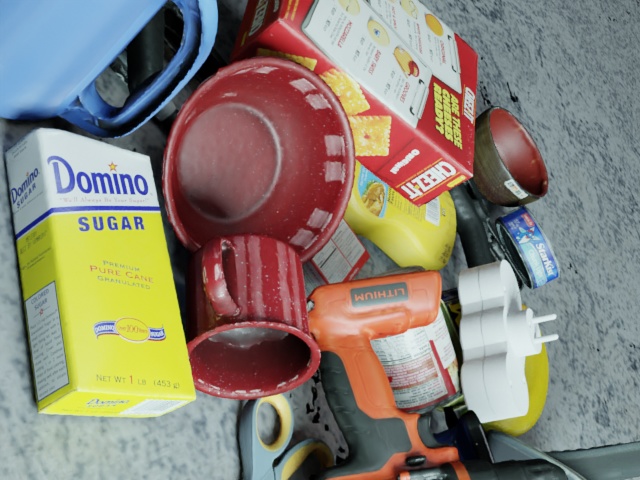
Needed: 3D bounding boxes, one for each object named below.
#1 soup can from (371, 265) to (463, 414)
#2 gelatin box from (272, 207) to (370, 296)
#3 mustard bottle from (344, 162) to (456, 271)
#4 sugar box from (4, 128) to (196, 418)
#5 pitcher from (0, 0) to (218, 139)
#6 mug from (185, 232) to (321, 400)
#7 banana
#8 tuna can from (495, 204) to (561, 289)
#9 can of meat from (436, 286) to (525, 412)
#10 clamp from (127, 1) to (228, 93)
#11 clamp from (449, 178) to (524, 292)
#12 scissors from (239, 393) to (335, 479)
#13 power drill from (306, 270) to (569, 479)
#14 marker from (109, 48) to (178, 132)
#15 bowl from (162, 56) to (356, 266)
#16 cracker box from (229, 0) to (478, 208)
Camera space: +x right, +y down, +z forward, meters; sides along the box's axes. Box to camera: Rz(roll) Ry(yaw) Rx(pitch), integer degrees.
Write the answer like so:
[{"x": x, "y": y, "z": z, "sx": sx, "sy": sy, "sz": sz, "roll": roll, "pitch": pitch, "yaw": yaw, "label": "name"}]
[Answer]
[{"x": 0.068, "y": 0.079, "z": 0.848, "sx": 0.068, "sy": 0.069, "sz": 0.102, "roll": -36, "pitch": 109, "yaw": -57, "label": "soup can"}, {"x": -0.006, "y": 0.001, "z": 0.866, "sx": 0.089, "sy": 0.030, "sz": 0.073, "roll": 54, "pitch": 35, "yaw": -11, "label": "gelatin box"}, {"x": 0.041, "y": -0.046, "z": 0.936, "sx": 0.191, "sy": 0.058, "sz": 0.096, "roll": 31, "pitch": 50, "yaw": -37, "label": "mustard bottle"}, {"x": -0.137, "y": 0.020, "z": 0.662, "sx": 0.093, "sy": 0.048, "sz": 0.176, "roll": 14, "pitch": 56, "yaw": -48, "label": "sugar box"}, {"x": -0.130, "y": -0.175, "z": 0.638, "sx": 0.149, "sy": 0.243, "sz": 0.145, "roll": 14, "pitch": 57, "yaw": -41, "label": "pitcher"}, {"x": -0.053, "y": 0.042, "z": 0.709, "sx": 0.117, "sy": 0.093, "sz": 0.081, "roll": 60, "pitch": 18, "yaw": -49, "label": "mug"}, {"x": 0.190, "y": 0.132, "z": 1.019, "sx": 0.069, "sy": 0.037, "sz": 0.197, "roll": 54, "pitch": 34, "yaw": -10, "label": "banana"}, {"x": 0.217, "y": 0.008, "z": 1.117, "sx": 0.086, "sy": 0.034, "sz": 0.086, "roll": 63, "pitch": 0, "yaw": -2, "label": "tuna can"}, {"x": 0.125, "y": 0.091, "z": 0.936, "sx": 0.083, "sy": 0.058, "sz": 0.102, "roll": -11, "pitch": 74, "yaw": -48, "label": "can of meat"}, {"x": -0.130, "y": -0.176, "z": 0.810, "sx": 0.210, "sy": 0.036, "sz": 0.164, "roll": 60, "pitch": 20, "yaw": 7, "label": "clamp"}, {"x": 0.159, "y": -0.017, "z": 1.090, "sx": 0.120, "sy": 0.039, "sz": 0.171, "roll": 31, "pitch": 38, "yaw": -62, "label": "clamp"}, {"x": -0.053, "y": 0.159, "z": 0.693, "sx": 0.201, "sy": 0.016, "sz": 0.096, "roll": -17, "pitch": 80, "yaw": -57, "label": "scissors"}, {"x": 0.068, "y": 0.117, "z": 0.743, "sx": 0.184, "sy": 0.057, "sz": 0.187, "roll": -6, "pitch": 64, "yaw": -11, "label": "power drill"}, {"x": -0.134, "y": -0.117, "z": 0.794, "sx": 0.121, "sy": 0.020, "sz": 0.020, "roll": 49, "pitch": 35, "yaw": -17, "label": "marker"}, {"x": -0.053, "y": -0.054, "z": 0.779, "sx": 0.161, "sy": 0.055, "sz": 0.162, "roll": -8, "pitch": 105, "yaw": -33, "label": "bowl"}, {"x": 0.036, "y": -0.151, "z": 0.894, "sx": 0.213, "sy": 0.072, "sz": 0.164, "roll": 36, "pitch": 43, "yaw": -26, "label": "cracker box"}]
